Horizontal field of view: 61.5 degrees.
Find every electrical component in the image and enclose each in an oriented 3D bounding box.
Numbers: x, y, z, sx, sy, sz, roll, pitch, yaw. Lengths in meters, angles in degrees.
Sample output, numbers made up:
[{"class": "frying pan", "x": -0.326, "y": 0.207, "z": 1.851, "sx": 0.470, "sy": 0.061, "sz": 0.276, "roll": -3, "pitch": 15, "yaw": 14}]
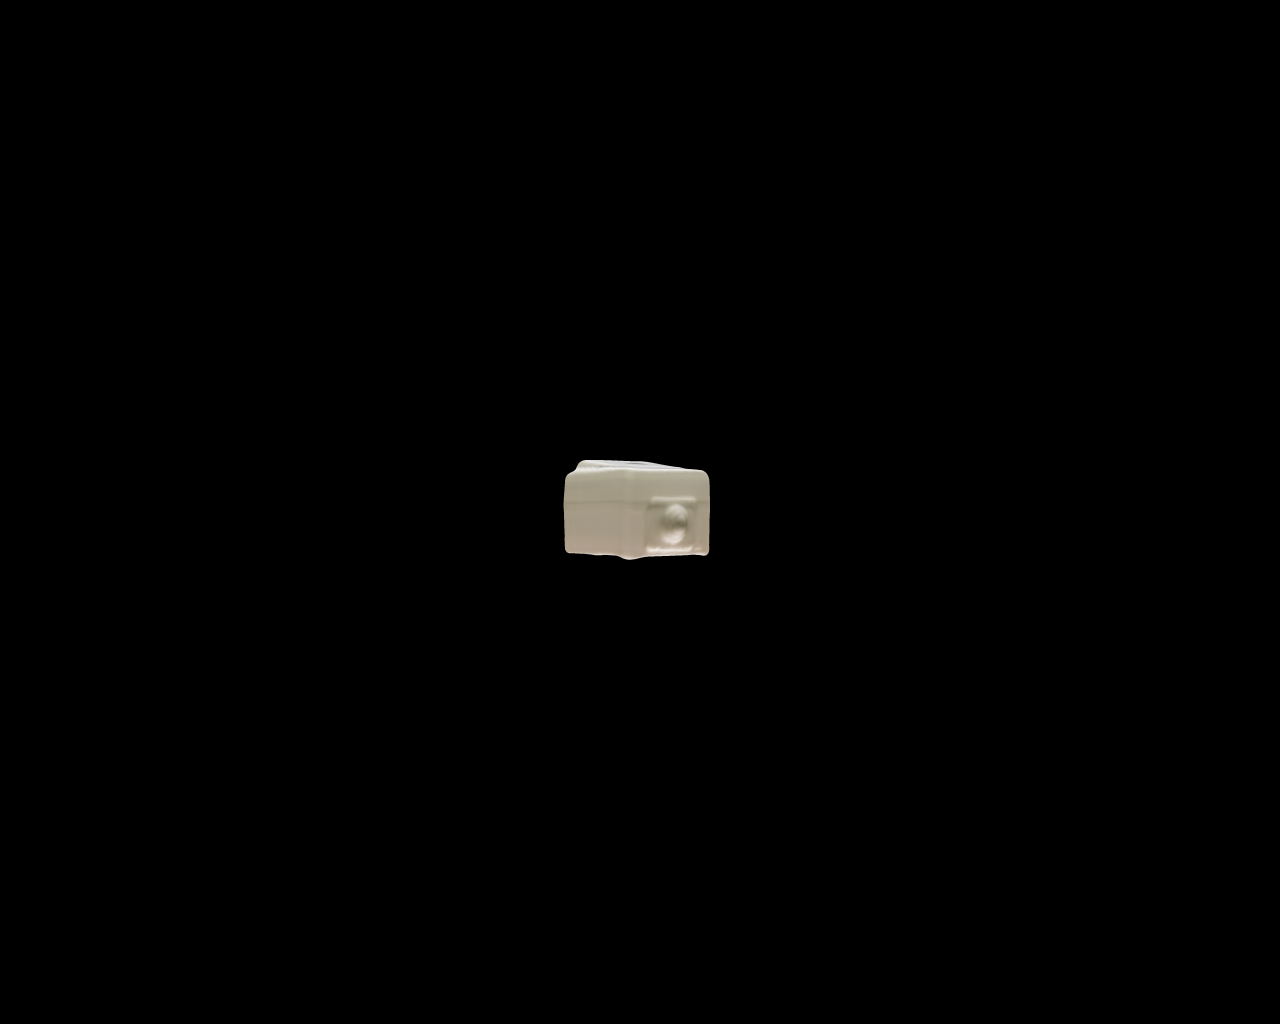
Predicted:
[{"class": "electrical component", "x": 0.001, "y": -0.003, "z": 0.650, "sx": 0.062, "sy": 0.061, "sz": 0.096, "roll": 0, "pitch": 0, "yaw": -32}]
